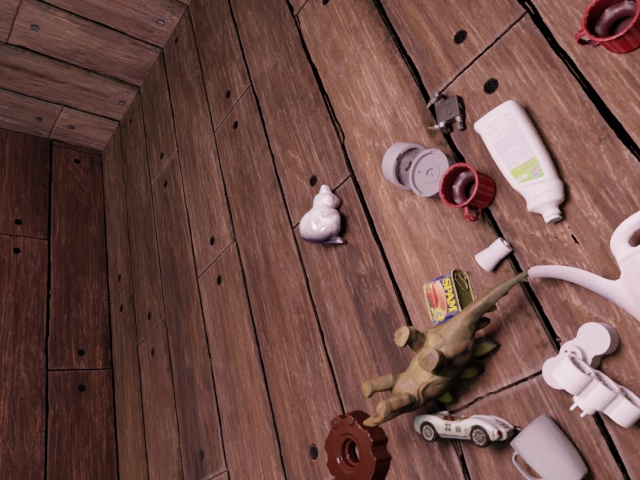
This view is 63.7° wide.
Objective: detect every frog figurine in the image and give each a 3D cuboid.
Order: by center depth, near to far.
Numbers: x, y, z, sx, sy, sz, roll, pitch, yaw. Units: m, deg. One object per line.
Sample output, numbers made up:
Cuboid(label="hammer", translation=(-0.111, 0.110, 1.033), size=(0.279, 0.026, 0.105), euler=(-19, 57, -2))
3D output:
Cuboid(label="frog figurine", translation=(0.004, -0.070, 1.385), size=(0.137, 0.123, 0.159), euler=(178, 89, -69))

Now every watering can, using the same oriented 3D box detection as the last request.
Cuboid(label="watering can", translation=(0.505, 0.068, 0.774), size=(0.342, 0.103, 0.228), euler=(-33, 58, 39))
